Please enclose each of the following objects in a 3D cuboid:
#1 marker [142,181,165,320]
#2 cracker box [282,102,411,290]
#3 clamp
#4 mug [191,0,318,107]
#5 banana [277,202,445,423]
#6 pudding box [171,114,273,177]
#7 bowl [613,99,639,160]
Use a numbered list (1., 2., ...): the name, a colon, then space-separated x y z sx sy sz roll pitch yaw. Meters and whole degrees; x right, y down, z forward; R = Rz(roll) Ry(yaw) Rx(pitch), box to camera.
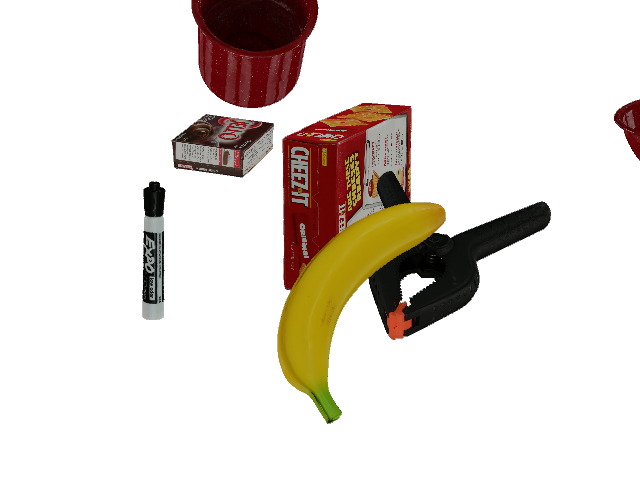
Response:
1. marker: -0.144 0.009 0.919 0.020 0.121 0.020 3 16 -1
2. cracker box: 0.032 -0.050 1.150 0.072 0.164 0.213 7 19 24
3. clamp: 0.091 0.008 0.934 0.165 0.036 0.209 17 41 24
4. mug: -0.045 -0.163 0.821 0.093 0.117 0.081 36 -24 11
5. banana: 0.021 0.034 0.739 0.069 0.197 0.037 34 -32 -4
6. pudding box: -0.114 -0.114 1.265 0.090 0.039 0.113 8 27 14
7. bowl: 0.350 -0.089 0.971 0.162 0.055 0.162 -5 22 2
